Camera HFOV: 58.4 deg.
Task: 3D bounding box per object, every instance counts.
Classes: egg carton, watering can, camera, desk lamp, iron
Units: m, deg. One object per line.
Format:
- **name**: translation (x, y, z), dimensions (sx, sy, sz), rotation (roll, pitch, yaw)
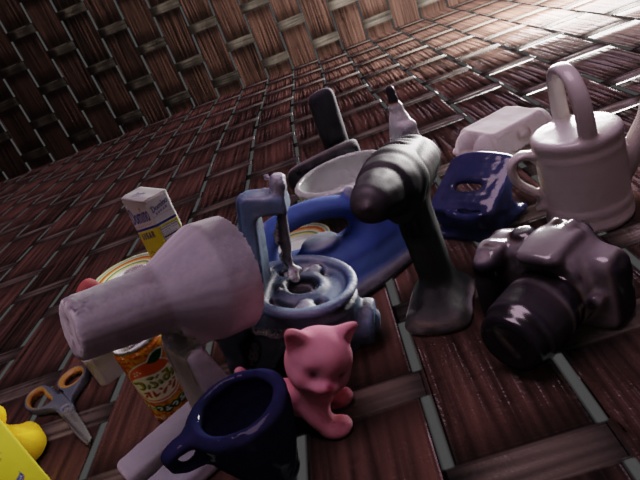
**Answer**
- **egg carton**: translation (0.295, -0.161, 0.919), dimensions (0.150, 0.069, 0.107), rotation (-29, 25, -14)
- **watering can**: translation (0.306, -0.115, 0.665), dimensions (0.173, 0.194, 0.100), rotation (-26, 25, -8)
- **camera**: translation (0.197, 0.046, 0.539), dimensions (0.137, 0.101, 0.142), rotation (-37, 28, -29)
- **desk lamp**: translation (-0.136, 0.108, 0.555), dimensions (0.204, 0.214, 0.117), rotation (-38, 29, -31)
- **iron**: translation (0.007, 0.003, 0.738), dimensions (0.258, 0.142, 0.118), rotation (-27, 25, -10)

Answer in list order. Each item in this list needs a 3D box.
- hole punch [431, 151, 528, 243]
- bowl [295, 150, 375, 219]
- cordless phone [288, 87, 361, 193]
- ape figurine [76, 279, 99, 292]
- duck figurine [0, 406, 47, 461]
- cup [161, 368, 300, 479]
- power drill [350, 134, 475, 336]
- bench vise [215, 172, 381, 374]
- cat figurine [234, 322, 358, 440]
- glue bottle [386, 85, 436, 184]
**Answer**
- **hole punch**: translation (0.206, -0.058, 0.756), dimensions (0.101, 0.091, 0.108), rotation (-39, 29, -32)
- **bowl**: translation (0.046, -0.084, 0.962), dimensions (0.167, 0.075, 0.167), rotation (-18, 25, 9)
- **cordless phone**: translation (-0.006, -0.175, 1.058), dimensions (0.148, 0.185, 0.094), rotation (-28, 25, -13)
- **ape figurine**: translation (-0.345, 0.101, 0.892), dimensions (0.076, 0.092, 0.077), rotation (-31, 26, -18)
- **duck figurine**: translation (-0.380, 0.227, 0.672), dimensions (0.104, 0.086, 0.078), rotation (-5, 30, 33)
- **cup**: translation (-0.066, 0.181, 0.492), dimensions (0.118, 0.095, 0.091), rotation (-30, 26, -16)
- **power drill**: translation (0.101, -0.009, 0.602), dimensions (0.075, 0.209, 0.230), rotation (-11, 27, 23)
- **bench vise**: translation (-0.060, 0.048, 0.606), dimensions (0.207, 0.220, 0.121), rotation (-23, 25, -2)
- **cat figurine**: translation (-0.018, 0.126, 0.536), dimensions (0.127, 0.118, 0.067), rotation (-16, 25, 13)
- **glue bottle**: translation (0.140, -0.170, 0.942), dimensions (0.037, 0.173, 0.078), rotation (-30, 26, -16)
